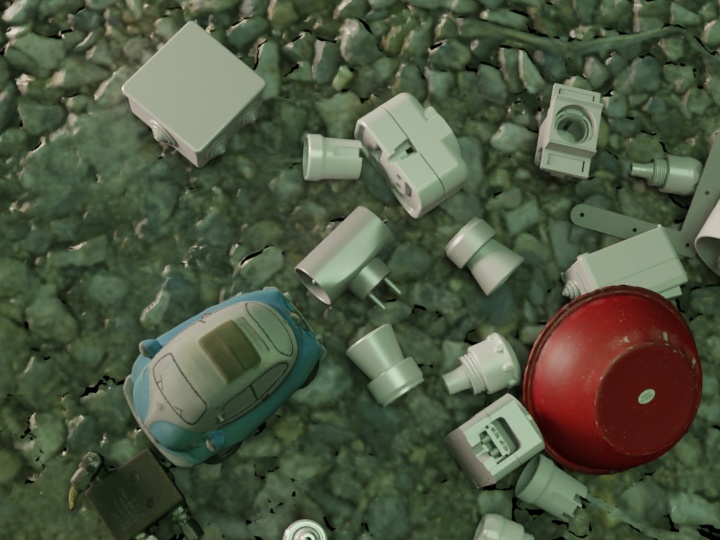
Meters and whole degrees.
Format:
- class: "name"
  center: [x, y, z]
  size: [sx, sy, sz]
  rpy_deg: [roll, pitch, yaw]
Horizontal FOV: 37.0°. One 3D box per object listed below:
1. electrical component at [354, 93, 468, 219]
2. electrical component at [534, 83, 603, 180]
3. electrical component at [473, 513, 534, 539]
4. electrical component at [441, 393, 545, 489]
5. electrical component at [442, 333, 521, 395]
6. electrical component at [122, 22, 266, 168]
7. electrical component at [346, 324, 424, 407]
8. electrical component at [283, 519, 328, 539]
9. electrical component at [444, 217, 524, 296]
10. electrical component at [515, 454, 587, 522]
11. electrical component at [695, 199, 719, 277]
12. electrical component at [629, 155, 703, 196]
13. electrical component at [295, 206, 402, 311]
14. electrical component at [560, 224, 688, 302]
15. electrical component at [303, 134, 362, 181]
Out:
- class: "electrical component"
  center: [0.047, -0.101, 0.929]
  size: [0.059, 0.053, 0.095]
  rpy_deg: [-34, 81, -13]
- class: "electrical component"
  center: [0.181, -0.117, 0.941]
  size: [0.042, 0.063, 0.081]
  rpy_deg: [13, 74, -3]
- class: "electrical component"
  center: [0.123, 0.219, 0.860]
  size: [0.061, 0.035, 0.035]
  rpy_deg: [23, 74, -2]
- class: "electrical component"
  center: [0.107, 0.135, 0.852]
  size: [0.056, 0.089, 0.050]
  rpy_deg: [-32, 80, -13]
- class: "electrical component"
  center: [0.099, 0.083, 0.890]
  size: [0.062, 0.048, 0.048]
  rpy_deg: [-23, 78, -4]
- class: "electrical component"
  center: [-0.141, -0.149, 0.925]
  size: [0.100, 0.048, 0.099]
  rpy_deg: [40, 75, 6]
- class: "electrical component"
  center: [0.021, 0.079, 0.882]
  size: [0.045, 0.045, 0.055]
  rpy_deg: [-31, 81, -13]
- class: "electrical component"
  center: [-0.042, 0.210, 0.831]
  size: [0.035, 0.061, 0.035]
  rpy_deg: [1, 75, -5]
- class: "electrical component"
  center: [0.105, -0.012, 0.915]
  size: [0.055, 0.045, 0.045]
  rpy_deg: [45, 75, 7]
- class: "electrical component"
  center: [0.155, 0.178, 0.872]
  size: [0.046, 0.040, 0.040]
  rpy_deg: [32, 74, -2]
- class: "electrical component"
  center: [0.338, -0.020, 0.916]
  size: [0.099, 0.099, 0.064]
  rpy_deg: [39, 81, 5]
- class: "electrical component"
  center: [0.271, -0.086, 0.957]
  size: [0.061, 0.035, 0.035]
  rpy_deg: [8, 74, -1]
- class: "electrical component"
  center: [0.000, 0.000, 0.902]
  size: [0.079, 0.043, 0.077]
  rpy_deg: [44, 75, 6]
- class: "electrical component"
  center: [0.219, 0.012, 0.911]
  size: [0.096, 0.061, 0.061]
  rpy_deg: [-21, 78, -11]
- class: "electrical component"
  center: [-0.024, -0.096, 0.929]
  size: [0.046, 0.040, 0.040]
  rpy_deg: [2, 75, -11]
